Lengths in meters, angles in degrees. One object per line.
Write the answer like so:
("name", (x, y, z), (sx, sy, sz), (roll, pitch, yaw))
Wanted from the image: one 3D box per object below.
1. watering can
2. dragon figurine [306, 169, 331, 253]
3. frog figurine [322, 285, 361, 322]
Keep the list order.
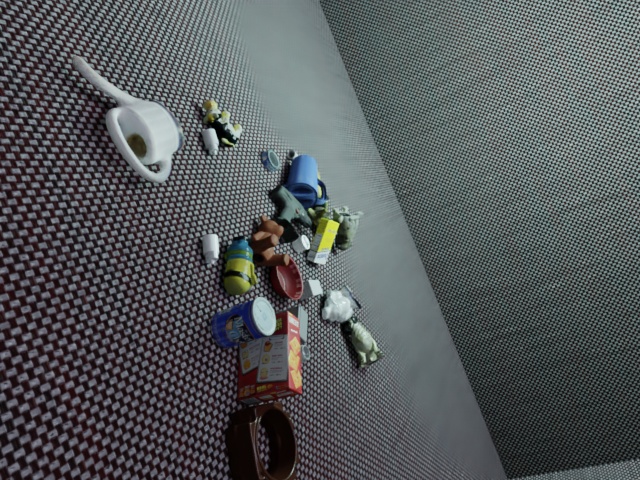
("watering can", (-0.467, -0.310, 1.304), (0.345, 0.103, 0.228), (63, 22, -12))
("dragon figurine", (0.007, -0.111, 2.214), (0.237, 0.122, 0.420), (69, 17, -48))
("frog figurine", (0.060, 0.264, 1.991), (0.162, 0.123, 0.135), (-35, 116, -30))
